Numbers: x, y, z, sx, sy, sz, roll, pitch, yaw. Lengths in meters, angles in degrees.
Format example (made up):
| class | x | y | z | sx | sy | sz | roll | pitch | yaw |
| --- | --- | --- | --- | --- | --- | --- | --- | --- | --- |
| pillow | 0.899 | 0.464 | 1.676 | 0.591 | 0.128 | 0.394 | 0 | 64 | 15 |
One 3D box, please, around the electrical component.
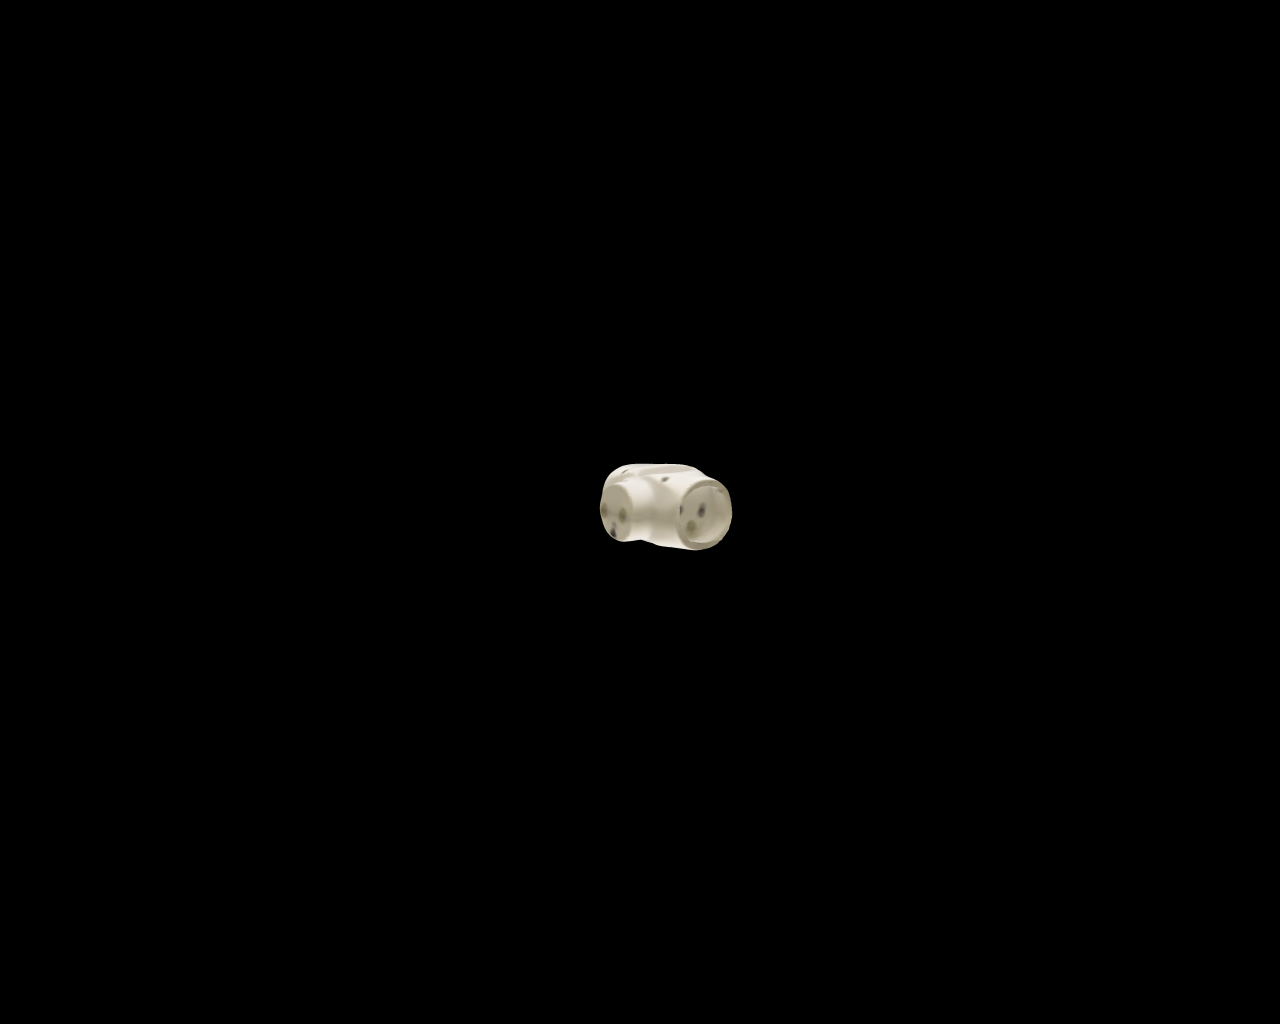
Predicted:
| class | x | y | z | sx | sy | sz | roll | pitch | yaw |
| --- | --- | --- | --- | --- | --- | --- | --- | --- | --- |
| electrical component | 0.001 | -0.003 | 0.650 | 0.079 | 0.043 | 0.077 | -8 | 14 | -35 |
